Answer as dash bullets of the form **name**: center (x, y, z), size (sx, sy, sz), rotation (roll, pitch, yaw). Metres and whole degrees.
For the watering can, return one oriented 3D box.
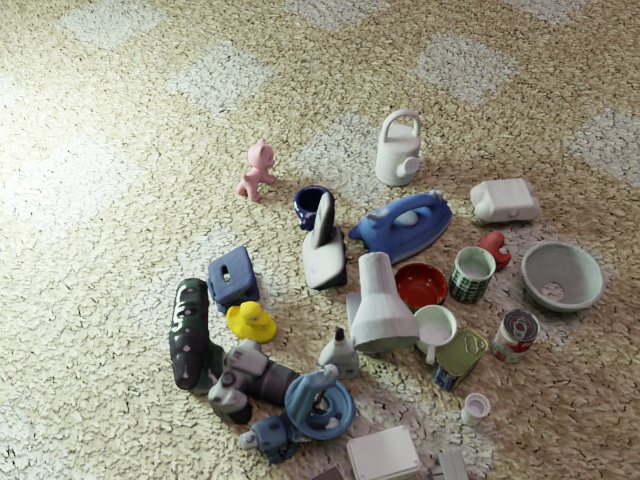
- **watering can**: center (0.191, -0.222, 1.345), size (0.101, 0.194, 0.172), rotation (-28, 58, -19)

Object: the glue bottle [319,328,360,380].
- **glue bottle**: center (0.036, 0.204, 1.039), size (0.078, 0.173, 0.037), rotation (-2, 53, -2)

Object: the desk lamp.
- **desk lamp**: center (0.105, 0.134, 1.066), size (0.118, 0.214, 0.203), rotation (-6, 53, -4)

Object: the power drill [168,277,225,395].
- **power drill**: center (-0.220, 0.194, 1.024), size (0.075, 0.208, 0.229), rotation (-7, 53, -5)

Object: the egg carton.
- **egg carton**: center (0.427, -0.087, 1.323), size (0.150, 0.069, 0.107), rotation (-5, 53, -4)

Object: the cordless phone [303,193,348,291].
- **cordless phone**: center (0.011, 0.004, 1.181), size (0.094, 0.185, 0.147), rotation (-7, 53, -5)

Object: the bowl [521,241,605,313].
- **bowl**: center (0.494, 0.088, 1.190), size (0.167, 0.075, 0.167), rotation (0, 53, 0)

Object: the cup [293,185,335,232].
- **cup**: center (-0.017, -0.050, 1.278), size (0.091, 0.095, 0.118), rotation (16, 55, 12)

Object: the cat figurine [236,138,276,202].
- **cat figurine**: center (-0.149, -0.175, 1.356), size (0.067, 0.118, 0.128), rotation (23, 56, 16)

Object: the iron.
- **iron**: center (0.195, -0.051, 1.251), size (0.259, 0.141, 0.118), rotation (-24, 57, -17)

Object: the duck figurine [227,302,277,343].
- **duck figurine**: center (-0.138, 0.152, 1.132), size (0.104, 0.086, 0.077), rotation (21, 56, 15)

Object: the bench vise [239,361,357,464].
- **bench vise**: center (-0.027, 0.291, 0.944), size (0.208, 0.220, 0.121), rotation (-38, 62, -25)

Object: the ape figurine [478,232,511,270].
- **ape figurine**: center (0.372, 0.018, 1.231), size (0.076, 0.092, 0.077), rotation (-18, 55, -13)

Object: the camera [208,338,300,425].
- **camera**: center (-0.113, 0.262, 1.041), size (0.136, 0.101, 0.143), rotation (19, 55, 13)

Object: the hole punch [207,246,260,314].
- **hole punch**: center (-0.182, 0.080, 1.182), size (0.101, 0.091, 0.108), rotation (-15, 55, -11)
